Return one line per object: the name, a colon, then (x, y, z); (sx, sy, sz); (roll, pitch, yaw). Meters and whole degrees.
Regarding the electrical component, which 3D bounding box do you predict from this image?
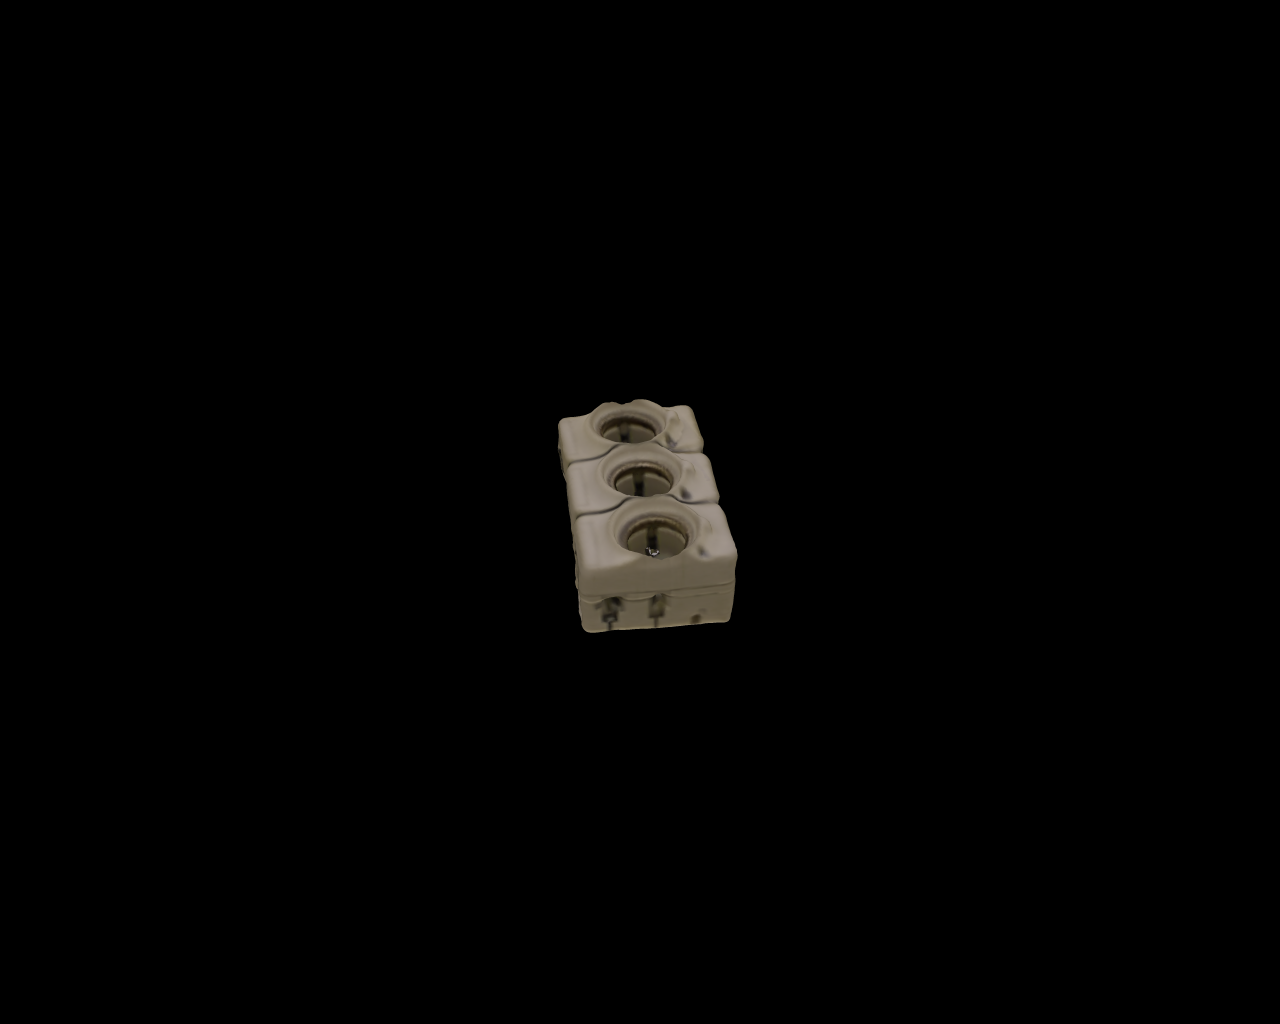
electrical component: (0.001, -0.003, 0.650); (0.089, 0.061, 0.150); (-5, 40, -6)
